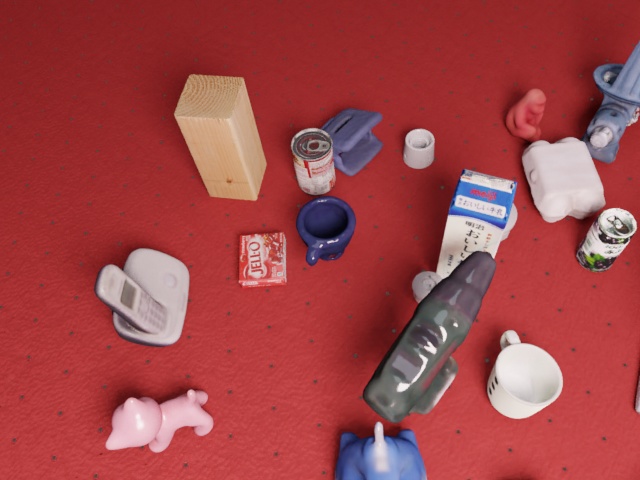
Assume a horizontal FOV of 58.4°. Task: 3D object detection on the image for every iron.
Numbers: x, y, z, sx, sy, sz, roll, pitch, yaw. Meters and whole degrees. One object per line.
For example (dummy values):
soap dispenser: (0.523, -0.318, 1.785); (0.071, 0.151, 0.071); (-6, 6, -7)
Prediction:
iron: (0.077, 0.342, 0.657); (0.118, 0.141, 0.258); (-5, 59, 3)

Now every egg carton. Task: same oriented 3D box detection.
egg carton: (0.394, -0.101, 0.938); (0.107, 0.069, 0.150); (-7, 59, 1)

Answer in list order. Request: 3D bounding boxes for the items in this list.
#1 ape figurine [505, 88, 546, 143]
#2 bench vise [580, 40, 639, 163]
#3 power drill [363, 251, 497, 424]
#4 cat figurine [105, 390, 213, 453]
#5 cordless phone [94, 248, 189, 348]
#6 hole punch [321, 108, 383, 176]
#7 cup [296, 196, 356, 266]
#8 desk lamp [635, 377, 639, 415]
ape figurine: (0.368, -0.225, 1.002); (0.076, 0.092, 0.078); (39, 69, 24)
bench vise: (0.507, -0.241, 0.924); (0.121, 0.220, 0.207); (11, 61, 12)
power drill: (0.141, 0.140, 0.734); (0.075, 0.209, 0.230); (32, 67, 22)
cat figurine: (-0.217, 0.235, 0.762); (0.128, 0.118, 0.067); (-23, 59, -8)
cordless phone: (-0.260, 0.063, 0.830); (0.094, 0.185, 0.147); (-4, 59, 3)
hole punch: (0.046, -0.184, 1.007); (0.101, 0.091, 0.109); (35, 68, 23)
cup: (0.008, 0.003, 0.895); (0.091, 0.095, 0.118); (14, 61, 14)
desk lamp: (0.499, 0.115, 0.713); (0.117, 0.214, 0.203); (17, 62, 15)
